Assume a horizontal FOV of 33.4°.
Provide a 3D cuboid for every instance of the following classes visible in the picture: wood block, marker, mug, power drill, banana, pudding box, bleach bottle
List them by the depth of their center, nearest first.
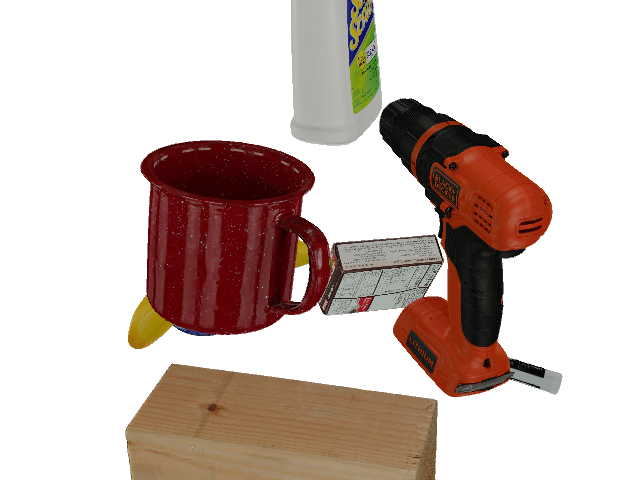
[{"bbox_3d":[-0.043,0.002,0.579,0.117,0.081,0.093,21,28,29],"label":"mug"},{"bbox_3d":[-0.024,0.161,0.774,0.206,0.090,0.090,6,29,15],"label":"wood block"},{"bbox_3d":[0.092,0.005,0.781,0.057,0.188,0.185,-13,34,-20],"label":"power drill"},{"bbox_3d":[-0.090,0.038,0.917,0.198,0.069,0.037,-22,31,11],"label":"banana"},{"bbox_3d":[0.008,-0.216,0.924,0.068,0.251,0.102,9,34,23],"label":"bleach bottle"},{"bbox_3d":[0.150,0.107,0.931,0.121,0.020,0.020,18,2,6],"label":"marker"},{"bbox_3d":[0.059,0.035,1.089,0.113,0.039,0.090,-6,-32,-18],"label":"pudding box"}]

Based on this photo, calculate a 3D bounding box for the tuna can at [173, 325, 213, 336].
[{"bbox_3d":[-0.128,0.067,1.179,0.086,0.034,0.086,1,36,-1],"label":"tuna can"}]
